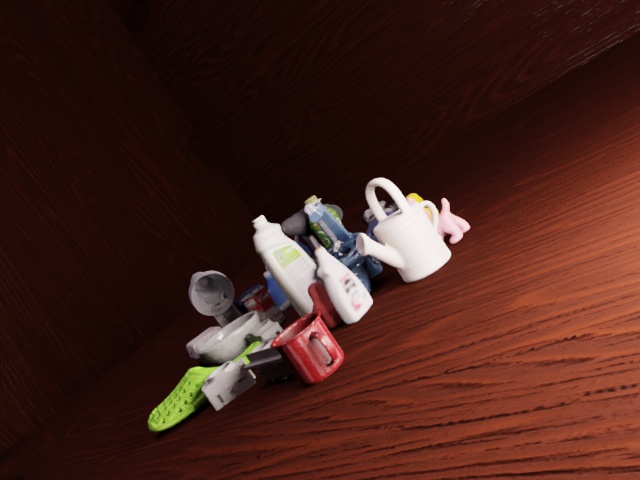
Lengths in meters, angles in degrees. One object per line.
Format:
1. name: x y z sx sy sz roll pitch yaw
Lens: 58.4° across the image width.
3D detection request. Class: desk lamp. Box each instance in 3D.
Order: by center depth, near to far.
1. desk lamp: -0.290 0.183 1.624 0.118 0.213 0.203 -35 6 -16

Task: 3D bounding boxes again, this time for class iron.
1. iron: -0.088 0.093 1.617 0.118 0.141 0.259 -29 8 40

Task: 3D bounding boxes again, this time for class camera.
1. camera: 0.194 -0.065 1.565 0.137 0.101 0.143 -34 6 -5

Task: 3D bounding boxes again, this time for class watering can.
1. watering can: 0.143 -0.024 1.046 0.100 0.194 0.173 -28 8 44

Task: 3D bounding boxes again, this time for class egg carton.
1. egg carton: -0.300 0.286 1.546 0.107 0.069 0.150 -36 6 -25

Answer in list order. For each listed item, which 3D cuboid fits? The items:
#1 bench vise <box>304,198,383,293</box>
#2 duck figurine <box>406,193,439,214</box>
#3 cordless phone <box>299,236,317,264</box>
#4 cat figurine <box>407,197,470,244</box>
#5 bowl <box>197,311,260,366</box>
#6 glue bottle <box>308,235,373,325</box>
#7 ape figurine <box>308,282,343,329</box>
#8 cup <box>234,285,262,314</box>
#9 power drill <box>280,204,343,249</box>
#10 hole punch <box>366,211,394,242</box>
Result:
1. bench vise: 0.037 0.010 1.219 0.121 0.220 0.207 -34 6 0
2. duck figurine: 0.249 -0.078 1.446 0.077 0.086 0.104 -34 6 -6
3. cordless phone: 0.014 0.000 1.603 0.094 0.185 0.148 -27 9 47
4. cat figurine: 0.214 -0.038 1.147 0.127 0.118 0.067 -29 8 38
5. bowl: -0.196 0.240 1.325 0.167 0.075 0.167 -33 6 4
6. glue bottle: 0.028 0.066 1.045 0.037 0.173 0.078 -29 8 38
7. ape figurine: 0.011 0.120 1.094 0.078 0.092 0.076 -33 6 8
8. cup: -0.177 0.187 1.564 0.091 0.095 0.118 -32 6 15
9. power drill: 0.013 0.005 1.446 0.075 0.208 0.230 -29 7 34
10. hole punch: 0.148 -0.006 1.383 0.101 0.091 0.108 -38 7 -34
